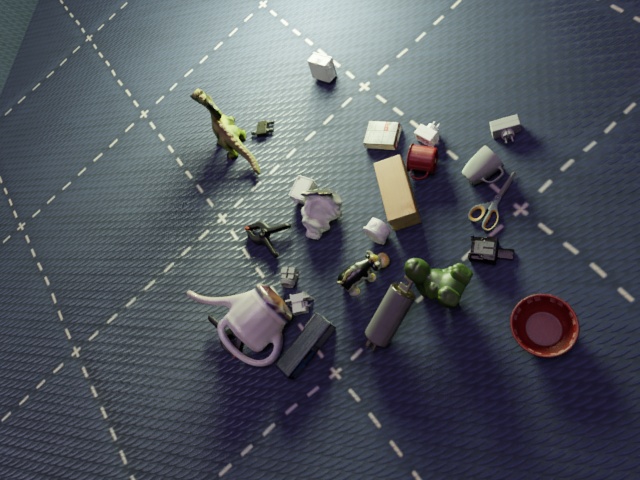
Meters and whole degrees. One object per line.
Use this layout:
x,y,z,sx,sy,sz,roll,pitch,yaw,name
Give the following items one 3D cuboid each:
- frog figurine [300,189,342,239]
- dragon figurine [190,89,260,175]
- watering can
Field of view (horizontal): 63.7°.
0.005,-0.084,1.678,0.137,0.124,0.158,-1,105,12,frog figurine
-0.356,-0.419,1.876,0.122,0.238,0.417,-41,58,-3,dragon figurine
-0.234,0.224,1.592,0.225,0.103,0.349,-45,82,-3,watering can
